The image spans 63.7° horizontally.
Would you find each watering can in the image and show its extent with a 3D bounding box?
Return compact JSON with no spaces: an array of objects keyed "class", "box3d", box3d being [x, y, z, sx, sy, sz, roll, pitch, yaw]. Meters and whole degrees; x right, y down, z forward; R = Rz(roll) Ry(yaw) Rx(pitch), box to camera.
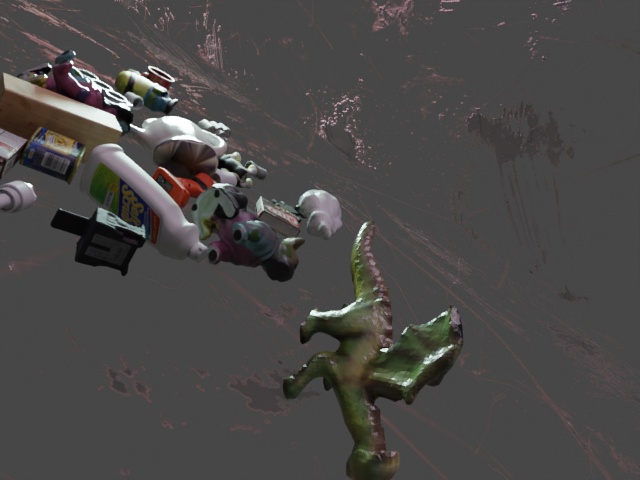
[{"class":"watering can","box3d":[-0.379,-0.238,1.230,0.347,0.102,0.229,6,30,-32]}]

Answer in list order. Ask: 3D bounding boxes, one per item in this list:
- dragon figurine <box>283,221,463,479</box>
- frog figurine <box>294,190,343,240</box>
[{"class":"dragon figurine","box3d":[0.092,0.136,0.718,0.242,0.418,0.120,-4,-33,42]},{"class":"frog figurine","box3d":[0.004,-0.071,1.417,0.136,0.123,0.161,49,0,-15]}]
